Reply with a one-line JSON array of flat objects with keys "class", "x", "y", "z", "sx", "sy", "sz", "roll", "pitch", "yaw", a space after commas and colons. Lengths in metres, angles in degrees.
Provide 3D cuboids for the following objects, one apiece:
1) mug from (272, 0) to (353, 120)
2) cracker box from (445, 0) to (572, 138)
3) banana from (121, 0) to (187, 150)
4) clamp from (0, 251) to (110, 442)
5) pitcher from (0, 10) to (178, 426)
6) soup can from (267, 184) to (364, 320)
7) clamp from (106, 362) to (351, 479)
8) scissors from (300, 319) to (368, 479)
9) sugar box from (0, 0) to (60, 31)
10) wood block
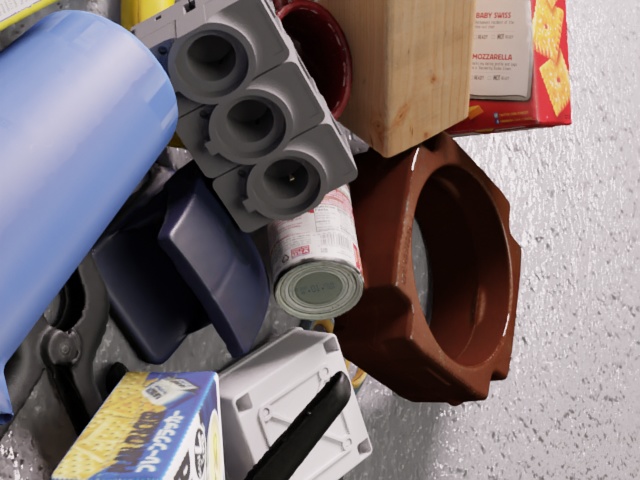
[{"class": "mug", "x": -0.039, "y": -0.137, "z": 0.792, "sx": 0.093, "sy": 0.082, "sz": 0.117, "roll": -31, "pitch": 111, "yaw": -45}, {"class": "cracker box", "x": 0.125, "y": -0.197, "z": 0.919, "sx": 0.071, "sy": 0.164, "sz": 0.214, "roll": -5, "pitch": 92, "yaw": -51}, {"class": "banana", "x": -0.112, "y": -0.150, "z": 0.749, "sx": 0.069, "sy": 0.037, "sz": 0.198, "roll": -15, "pitch": 102, "yaw": -66}, {"class": "clamp", "x": -0.176, "y": 0.073, "z": 0.661, "sx": 0.120, "sy": 0.039, "sz": 0.171, "roll": -1, "pitch": 86, "yaw": -54}, {"class": "pitcher", "x": -0.192, "y": -0.028, "z": 0.594, "sx": 0.242, "sy": 0.145, "sz": 0.149, "roll": -57, "pitch": 140, "yaw": -38}, {"class": "soup can", "x": -0.005, "y": 0.001, "z": 0.802, "sx": 0.068, "sy": 0.069, "sz": 0.102, "roll": 42, "pitch": 28, "yaw": -39}, {"class": "clamp", "x": -0.074, "y": 0.178, "z": 0.737, "sx": 0.036, "sy": 0.164, "sz": 0.210, "roll": -82, "pitch": -179, "yaw": -77}, {"class": "scissors", "x": 0.004, "y": 0.146, "z": 0.877, "sx": 0.096, "sy": 0.016, "sz": 0.201, "roll": 30, "pitch": 66, "yaw": -42}, {"class": "sugar box", "x": -0.222, "y": -0.135, "z": 0.557, "sx": 0.176, "sy": 0.048, "sz": 0.093, "roll": -39, "pitch": 119, "yaw": -35}, {"class": "wood block", "x": 0.058, "y": -0.180, "z": 0.806, "sx": 0.090, "sy": 0.091, "sz": 0.206, "roll": -28, "pitch": 137, "yaw": -25}]
